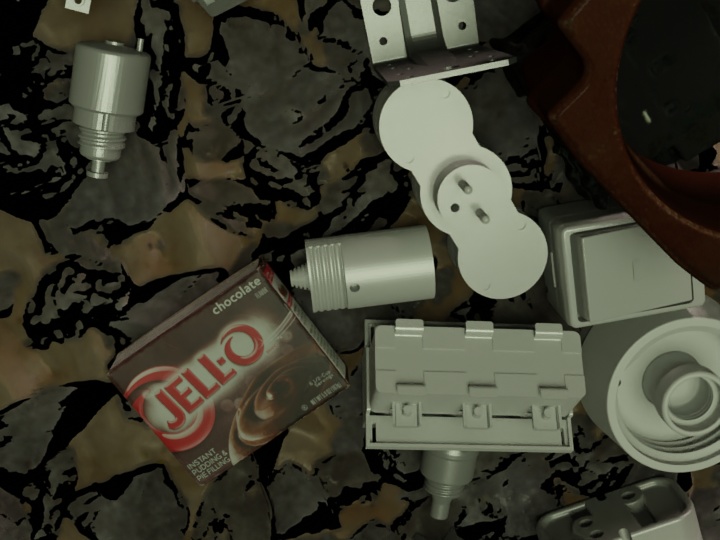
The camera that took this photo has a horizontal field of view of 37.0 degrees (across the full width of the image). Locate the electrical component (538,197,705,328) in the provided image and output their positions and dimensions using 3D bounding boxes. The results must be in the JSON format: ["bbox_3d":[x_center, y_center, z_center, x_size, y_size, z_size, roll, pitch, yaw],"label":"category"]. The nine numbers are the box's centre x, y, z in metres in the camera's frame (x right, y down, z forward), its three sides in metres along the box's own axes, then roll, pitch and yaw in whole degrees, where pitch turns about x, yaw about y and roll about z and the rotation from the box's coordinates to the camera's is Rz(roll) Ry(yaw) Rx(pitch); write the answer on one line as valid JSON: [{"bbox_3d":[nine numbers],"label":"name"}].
[{"bbox_3d":[0.159,-0.008,0.624,0.096,0.061,0.061,-10,106,-2],"label":"electrical component"}]

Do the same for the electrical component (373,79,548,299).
[{"bbox_3d":[0.059,-0.044,0.598,0.052,0.073,0.138,-32,106,4],"label":"electrical component"}]

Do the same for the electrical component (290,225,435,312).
[{"bbox_3d":[0.000,0.000,0.621,0.081,0.043,0.043,-7,106,-3],"label":"electrical component"}]

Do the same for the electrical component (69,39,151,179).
[{"bbox_3d":[-0.138,-0.089,0.585,0.040,0.040,0.078,9,105,-8],"label":"electrical component"}]

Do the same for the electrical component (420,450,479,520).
[{"bbox_3d":[0.054,0.125,0.666,0.035,0.035,0.061,6,107,-7],"label":"electrical component"}]

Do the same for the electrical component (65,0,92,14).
[{"bbox_3d":[-0.138,-0.167,0.554,0.048,0.055,0.066,13,104,-9],"label":"electrical component"}]

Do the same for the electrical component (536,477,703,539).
[{"bbox_3d":[0.167,0.179,0.681,0.095,0.053,0.059,-19,107,0],"label":"electrical component"}]

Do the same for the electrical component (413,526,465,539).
[{"bbox_3d":[0.064,0.207,0.683,0.081,0.042,0.063,32,96,-10],"label":"electrical component"}]

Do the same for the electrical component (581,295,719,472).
[{"bbox_3d":[0.192,0.070,0.649,0.108,0.060,0.108,-1,106,-5],"label":"electrical component"}]

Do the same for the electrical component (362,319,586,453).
[{"bbox_3d":[0.065,0.063,0.627,0.121,0.063,0.078,2,64,-5],"label":"electrical component"}]

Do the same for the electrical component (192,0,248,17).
[{"bbox_3d":[-0.054,-0.172,0.539,0.100,0.099,0.048,-26,92,2],"label":"electrical component"}]
